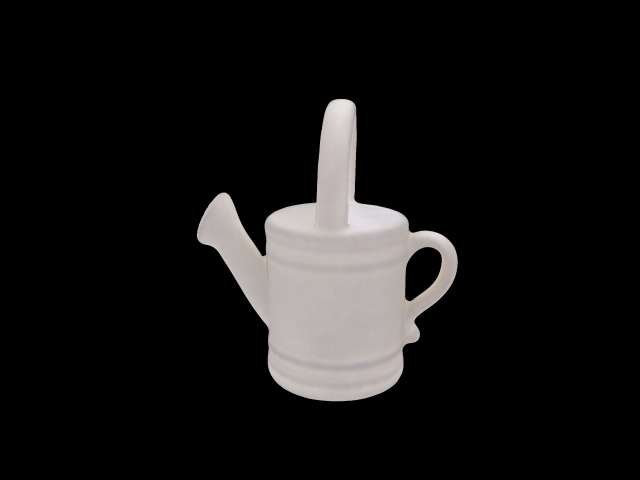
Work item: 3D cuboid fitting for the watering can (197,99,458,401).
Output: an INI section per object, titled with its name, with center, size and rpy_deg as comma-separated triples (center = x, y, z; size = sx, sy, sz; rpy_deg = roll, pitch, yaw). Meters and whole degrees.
[watering can]
center = 0.003, 0.002, 0.398
size = 0.173, 0.194, 0.100
rpy_deg = -4, 16, -13
